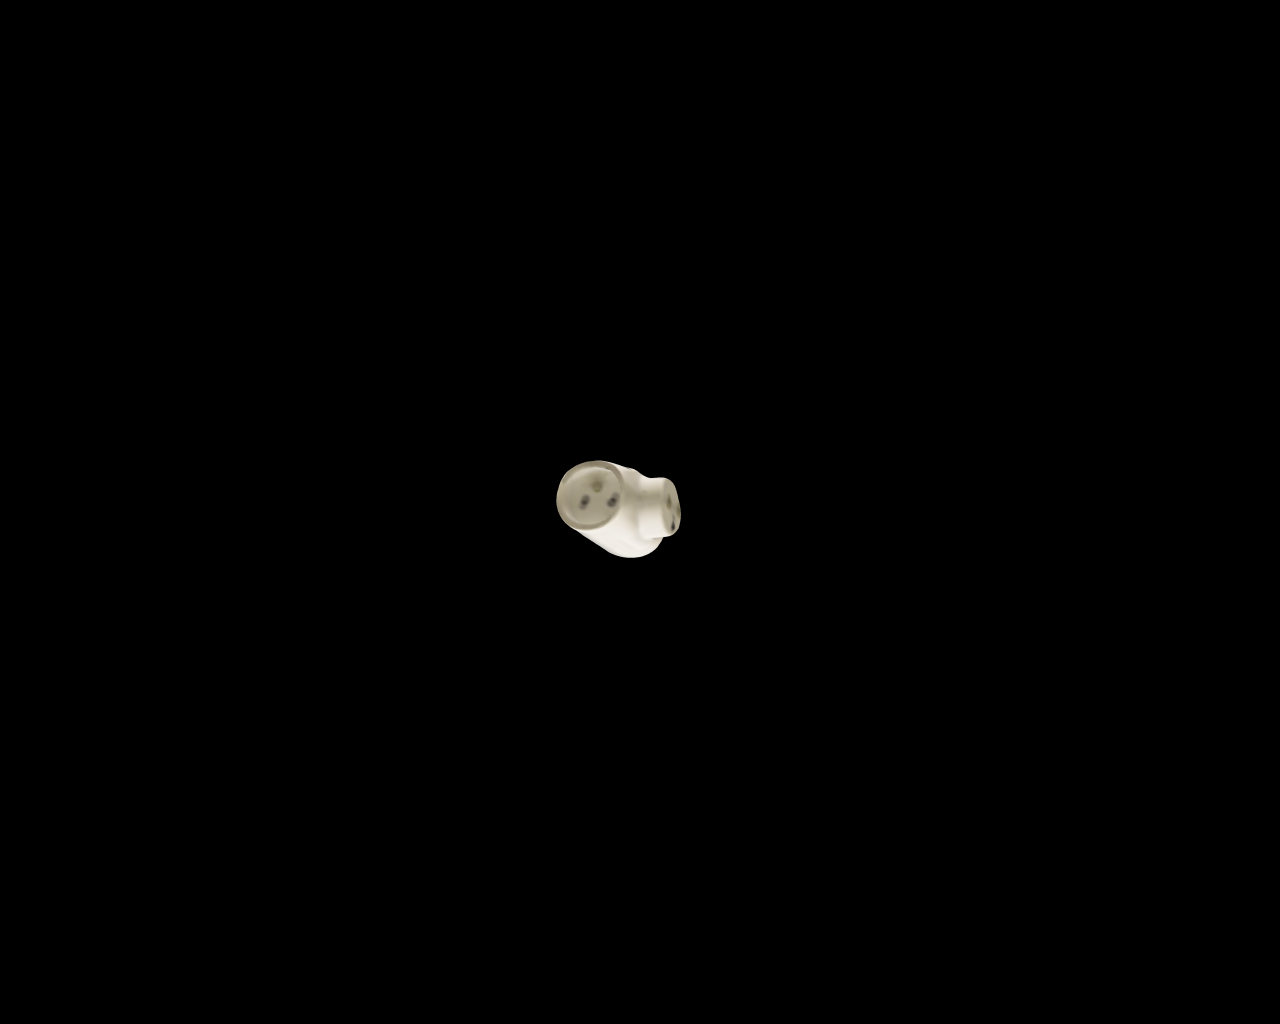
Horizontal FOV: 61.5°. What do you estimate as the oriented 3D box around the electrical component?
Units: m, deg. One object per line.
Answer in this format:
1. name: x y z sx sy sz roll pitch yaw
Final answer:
1. electrical component: 0.001 -0.003 0.650 0.079 0.043 0.077 -6 -17 19
